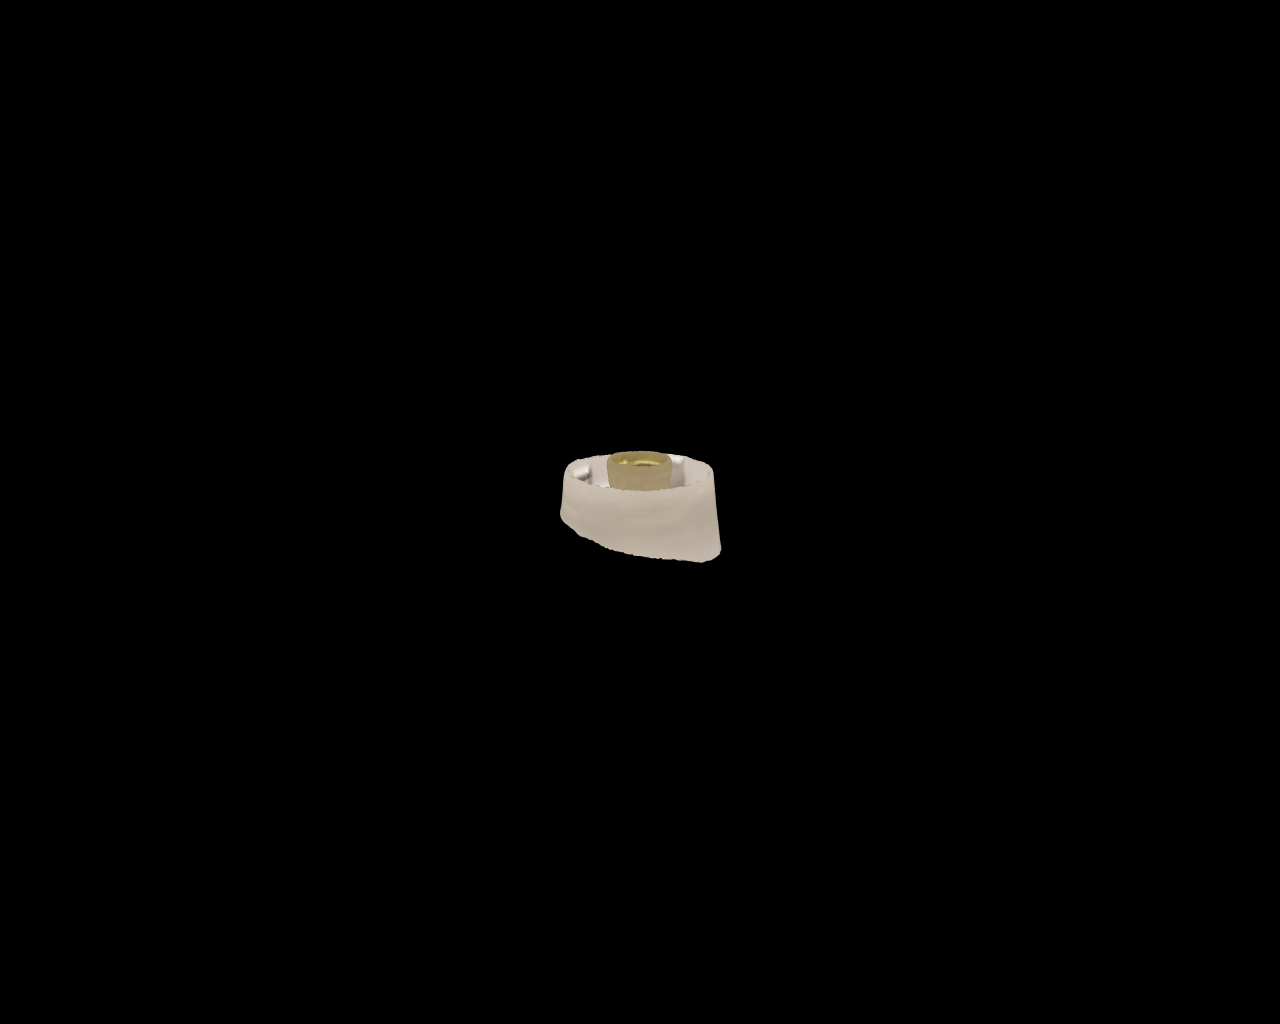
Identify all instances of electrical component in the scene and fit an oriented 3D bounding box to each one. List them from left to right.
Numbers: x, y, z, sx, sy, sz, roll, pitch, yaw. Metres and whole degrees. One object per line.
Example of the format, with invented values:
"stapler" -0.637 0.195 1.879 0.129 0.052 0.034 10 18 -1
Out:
"electrical component" 0.001 -0.003 0.650 0.099 0.064 0.099 0 17 0
